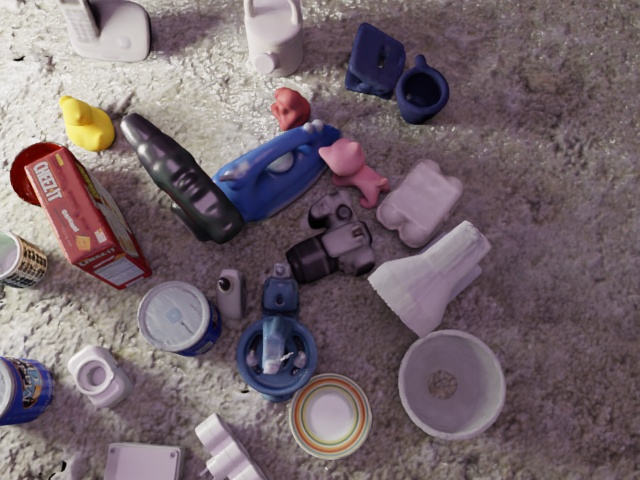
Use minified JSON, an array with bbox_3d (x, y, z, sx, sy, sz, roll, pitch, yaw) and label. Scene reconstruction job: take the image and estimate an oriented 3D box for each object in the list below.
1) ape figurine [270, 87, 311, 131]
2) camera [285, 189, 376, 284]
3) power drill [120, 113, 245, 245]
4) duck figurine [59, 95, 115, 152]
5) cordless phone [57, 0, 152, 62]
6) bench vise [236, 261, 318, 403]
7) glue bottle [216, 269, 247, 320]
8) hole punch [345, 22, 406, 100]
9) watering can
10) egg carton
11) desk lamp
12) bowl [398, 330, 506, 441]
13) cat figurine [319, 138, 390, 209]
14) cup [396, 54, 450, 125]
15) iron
[{"bbox_3d":[-0.054,-0.237,1.006,0.076,0.092,0.078,9,76,0],"label":"ape figurine"},{"bbox_3d":[0.009,0.003,0.942,0.137,0.101,0.143,-24,78,-8],"label":"camera"},{"bbox_3d":[-0.207,-0.077,0.899,0.229,0.208,0.076,44,78,9],"label":"power drill"},{"bbox_3d":[-0.408,-0.207,0.987,0.077,0.086,0.104,-42,81,-11],"label":"duck figurine"},{"bbox_3d":[-0.376,-0.392,0.985,0.147,0.185,0.094,3,76,-1],"label":"cordless phone"},{"bbox_3d":[-0.074,0.134,0.845,0.121,0.220,0.207,-15,77,-6],"label":"bench vise"},{"bbox_3d":[-0.138,0.077,0.881,0.037,0.173,0.078,2,76,-1],"label":"glue bottle"},{"bbox_3d":[0.103,-0.324,1.034,0.101,0.091,0.109,14,76,2],"label":"hole punch"},{"bbox_3d":[-0.078,-0.366,0.985,0.101,0.194,0.173,-12,76,-5],"label":"watering can"},{"bbox_3d":[0.173,-0.063,0.982,0.107,0.069,0.150,38,77,7],"label":"egg carton"},{"bbox_3d":[0.170,0.054,0.878,0.203,0.213,0.118,-40,80,-11],"label":"desk lamp"},{"bbox_3d":[0.201,0.228,0.906,0.167,0.075,0.167,1,76,-2],"label":"bowl"},{"bbox_3d":[0.062,-0.123,0.968,0.127,0.118,0.067,35,77,7],"label":"cat figurine"},{"bbox_3d":[0.174,-0.258,1.018,0.091,0.095,0.118,-2,76,-2],"label":"cup"},{"bbox_3d":[-0.063,-0.139,0.955,0.258,0.141,0.118,-36,80,-10],"label":"iron"}]
